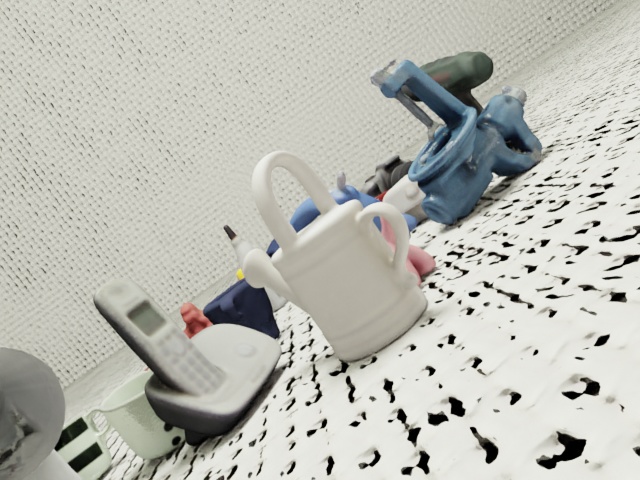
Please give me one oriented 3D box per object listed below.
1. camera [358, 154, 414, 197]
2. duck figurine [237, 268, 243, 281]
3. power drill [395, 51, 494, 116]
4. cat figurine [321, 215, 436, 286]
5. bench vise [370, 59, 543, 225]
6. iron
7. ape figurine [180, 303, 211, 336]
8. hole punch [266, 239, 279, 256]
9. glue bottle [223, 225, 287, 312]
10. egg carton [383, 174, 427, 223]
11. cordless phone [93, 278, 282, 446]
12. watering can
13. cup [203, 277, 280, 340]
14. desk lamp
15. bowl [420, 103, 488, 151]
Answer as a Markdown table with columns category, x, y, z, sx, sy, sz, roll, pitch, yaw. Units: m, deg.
| category | x | y | z | sx | sy | sz | roll | pitch | yaw |
| --- | --- | --- | --- | --- | --- | --- | --- | --- | --- |
| camera | 0.151 | -0.114 | 1.140 | 0.143 | 0.101 | 0.136 | -36 | 6 | -13 |
| duck figurine | -0.135 | 0.090 | 1.188 | 0.077 | 0.086 | 0.105 | -33 | 6 | 22 |
| power drill | 0.244 | -0.234 | 1.036 | 0.076 | 0.208 | 0.229 | -38 | 6 | -25 |
| cat figurine | 0.041 | 0.014 | 0.622 | 0.127 | 0.118 | 0.067 | -30 | 8 | 39 |
| bench vise | 0.171 | -0.156 | 0.758 | 0.208 | 0.220 | 0.121 | -39 | 7 | -33 |
| iron | 0.007 | 0.003 | 0.795 | 0.119 | 0.141 | 0.257 | -39 | 7 | -35 |
| ape figurine | -0.259 | 0.173 | 1.196 | 0.077 | 0.092 | 0.076 | -33 | 6 | 21 |
| hole punch | -0.095 | 0.047 | 1.283 | 0.101 | 0.091 | 0.108 | -39 | 7 | -32 |
| glue bottle | -0.117 | 0.044 | 1.015 | 0.037 | 0.173 | 0.078 | -32 | 7 | 25 |
| egg carton | 0.169 | -0.078 | 0.891 | 0.150 | 0.069 | 0.107 | -30 | 7 | 40 |
| cordless phone | -0.136 | 0.100 | 0.596 | 0.094 | 0.185 | 0.148 | -32 | 7 | 25 |
| watering can | -0.002 | 0.009 | 0.528 | 0.172 | 0.194 | 0.101 | -33 | 6 | 16 |
| cup | -0.098 | 0.108 | 0.775 | 0.091 | 0.095 | 0.117 | -35 | 6 | 0 |
| desk lamp | -0.296 | 0.203 | 0.535 | 0.202 | 0.213 | 0.118 | -28 | 9 | 48 |
| bowl | 0.295 | -0.206 | 1.190 | 0.167 | 0.075 | 0.167 | -35 | 6 | 4 |
